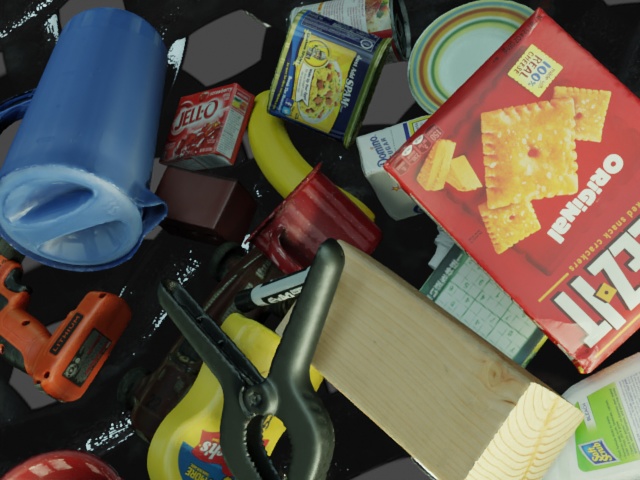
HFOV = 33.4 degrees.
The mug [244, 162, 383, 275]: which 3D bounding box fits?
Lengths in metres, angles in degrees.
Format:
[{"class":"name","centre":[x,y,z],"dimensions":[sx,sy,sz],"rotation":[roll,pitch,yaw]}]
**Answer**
[{"class":"mug","centre":[-0.006,0.001,0.870],"dimensions":[0.081,0.117,0.093],"rotation":[44,116,-3]}]

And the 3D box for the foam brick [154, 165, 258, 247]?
[{"class":"foam brick","centre":[-0.106,-0.029,0.970],"dimensions":[0.078,0.053,0.051],"rotation":[13,71,27]}]

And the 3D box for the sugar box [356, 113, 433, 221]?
[{"class":"sugar box","centre":[0.128,-0.074,0.879],"dimensions":[0.176,0.093,0.048],"rotation":[-20,60,12]}]

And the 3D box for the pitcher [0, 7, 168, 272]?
[{"class":"pitcher","centre":[-0.219,-0.102,0.976],"dimensions":[0.145,0.149,0.242],"rotation":[-34,36,34]}]

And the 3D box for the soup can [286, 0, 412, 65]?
[{"class":"soup can","centre":[0.027,-0.190,0.987],"dimensions":[0.102,0.068,0.068],"rotation":[-7,64,18]}]

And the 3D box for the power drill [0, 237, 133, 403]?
[{"class":"power drill","centre":[-0.267,0.053,0.991],"dimensions":[0.188,0.057,0.184],"rotation":[23,76,30]}]

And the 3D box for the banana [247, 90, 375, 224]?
[{"class":"banana","centre":[-0.020,-0.074,0.967],"dimensions":[0.069,0.037,0.198],"rotation":[-31,59,5]}]

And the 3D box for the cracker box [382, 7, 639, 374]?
[{"class":"cracker box","centre":[0.176,-0.034,0.775],"dimensions":[0.164,0.072,0.214],"rotation":[-44,77,5]}]

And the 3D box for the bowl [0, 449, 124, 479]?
[{"class":"bowl","centre":[-0.208,0.256,0.871],"dimensions":[0.162,0.055,0.162],"rotation":[-8,64,17]}]

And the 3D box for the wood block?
[{"class":"wood block","centre":[0.074,0.095,0.777],"dimensions":[0.206,0.090,0.091],"rotation":[37,94,42]}]

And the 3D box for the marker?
[{"class":"marker","centre":[-0.030,0.037,0.818],"dimensions":[0.121,0.020,0.020],"rotation":[-21,53,51]}]

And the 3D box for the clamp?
[{"class":"clamp","centre":[-0.031,0.105,0.768],"dimensions":[0.165,0.036,0.210],"rotation":[-22,80,32]}]

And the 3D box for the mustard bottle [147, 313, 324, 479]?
[{"class":"mustard bottle","centre":[-0.081,0.161,0.846],"dimensions":[0.058,0.096,0.191],"rotation":[18,72,54]}]

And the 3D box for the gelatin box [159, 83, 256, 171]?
[{"class":"gelatin box","centre":[-0.107,-0.104,1.000],"dimensions":[0.089,0.030,0.073],"rotation":[-4,63,47]}]

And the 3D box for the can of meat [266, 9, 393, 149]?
[{"class":"can of meat","centre":[0.006,-0.143,0.942],"dimensions":[0.084,0.057,0.102],"rotation":[22,116,4]}]

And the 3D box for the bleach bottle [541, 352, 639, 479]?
[{"class":"bleach bottle","centre":[0.227,0.125,0.766],"dimensions":[0.251,0.068,0.102],"rotation":[-20,59,14]}]
